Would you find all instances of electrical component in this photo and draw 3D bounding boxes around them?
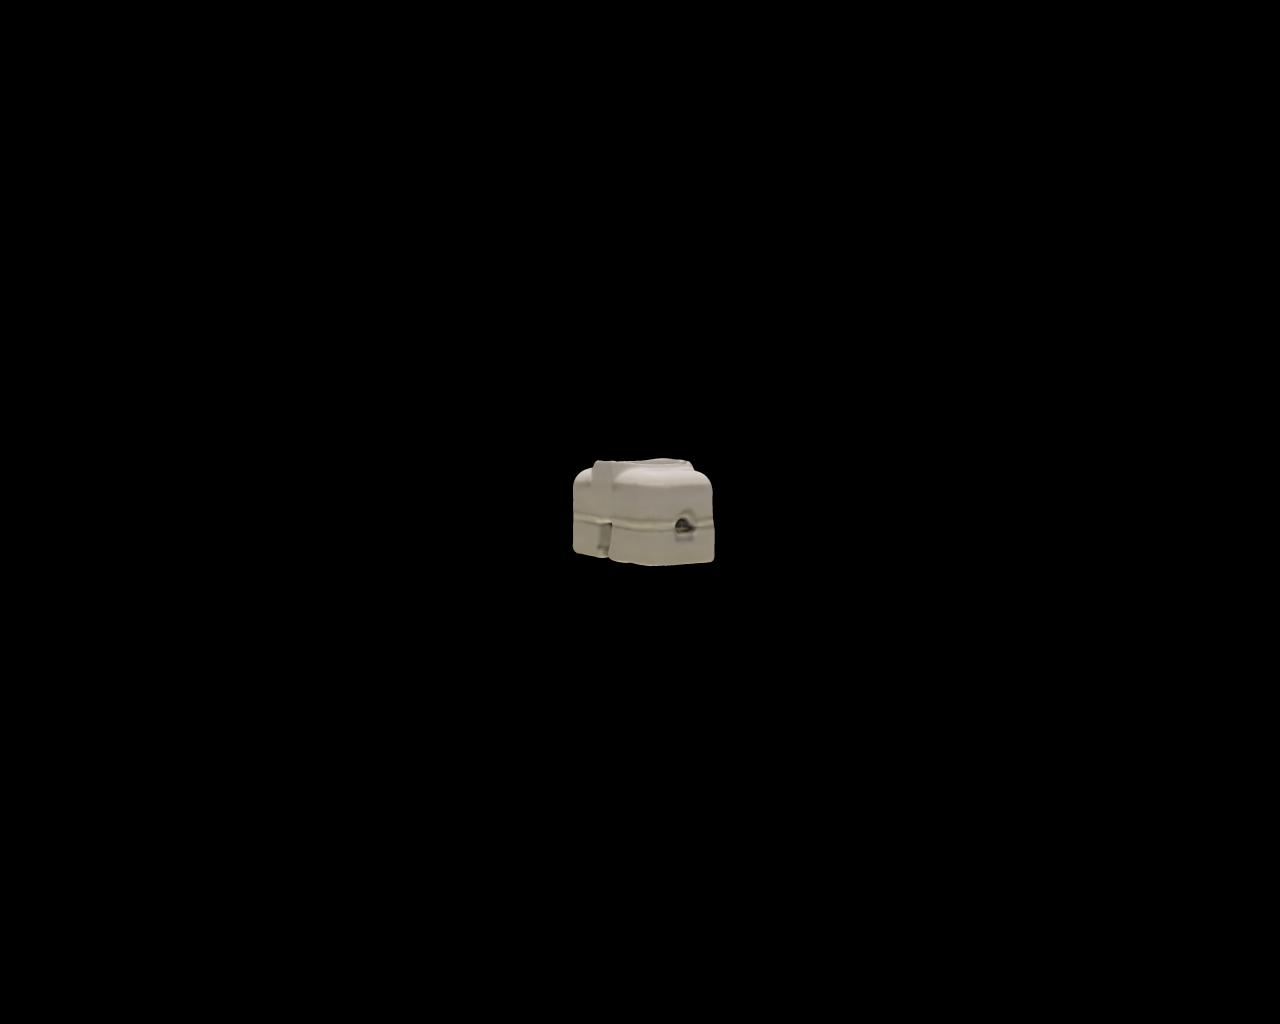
[{"bbox_3d":[0.001,-0.003,0.650,0.054,0.059,0.095,-3,6,-32],"label":"electrical component"}]
